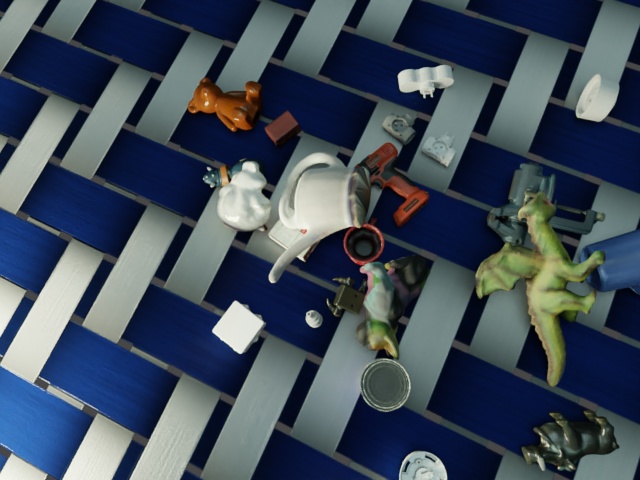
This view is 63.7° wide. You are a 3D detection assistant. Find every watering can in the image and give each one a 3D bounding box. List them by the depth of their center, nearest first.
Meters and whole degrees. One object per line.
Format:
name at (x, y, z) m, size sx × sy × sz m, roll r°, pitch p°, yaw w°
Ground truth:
watering can at (0.004, -0.060, 1.188) m, size 0.224 × 0.355 × 0.102 m, roll -1°, pitch -29°, yaw 22°

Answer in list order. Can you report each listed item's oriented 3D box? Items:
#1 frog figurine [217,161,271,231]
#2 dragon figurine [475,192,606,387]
frog figurine at (-0.176, -0.105, 1.237) m, size 0.138 × 0.157 × 0.124 m, roll 29°, pitch 27°, yaw 29°
dragon figurine at (0.453, 0.103, 1.106) m, size 0.243 × 0.408 × 0.123 m, roll 14°, pitch 6°, yaw 6°
